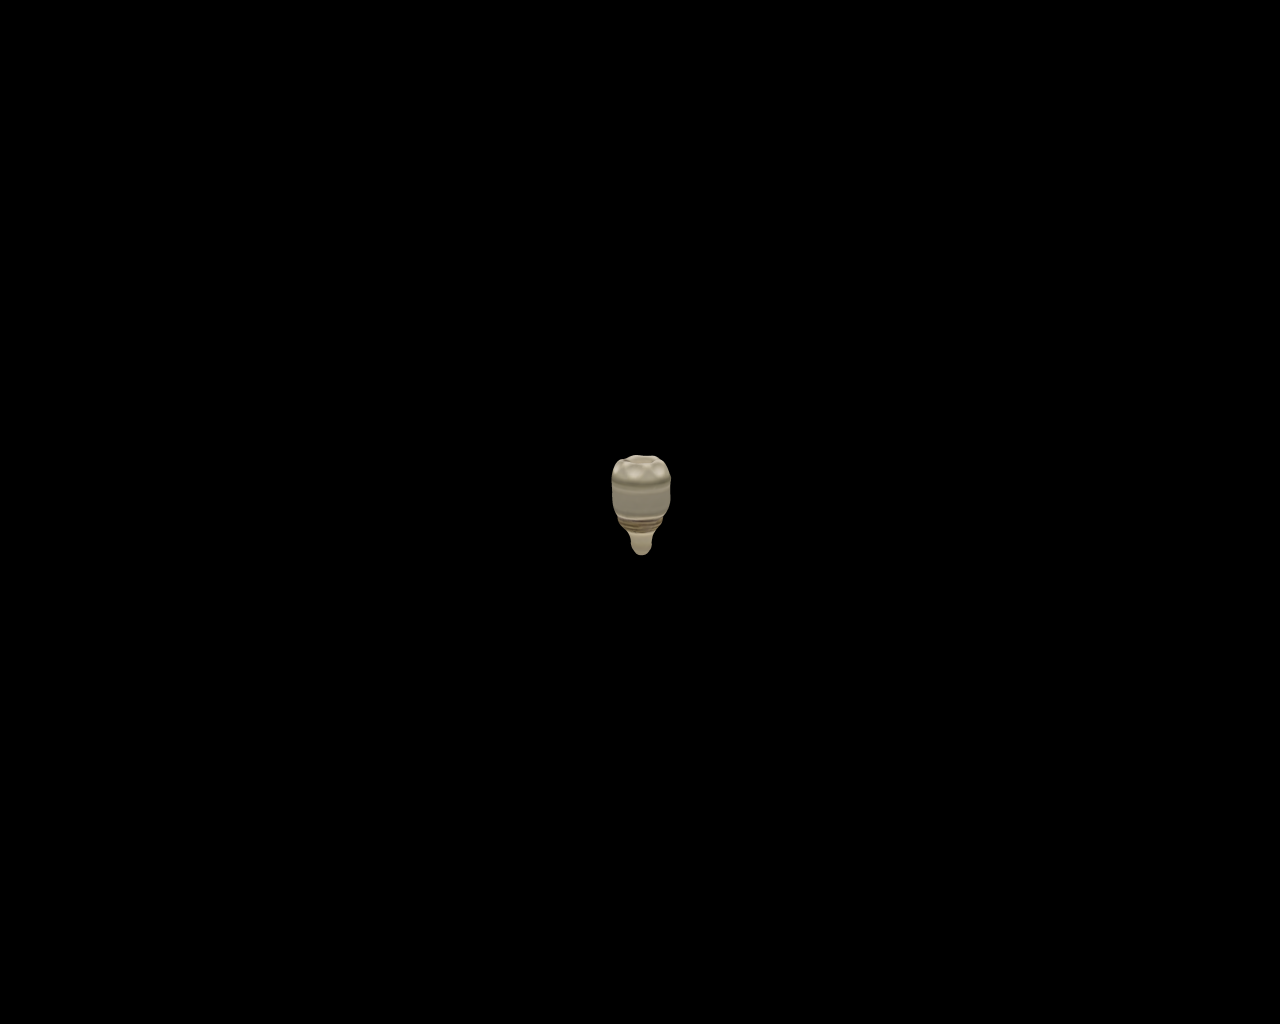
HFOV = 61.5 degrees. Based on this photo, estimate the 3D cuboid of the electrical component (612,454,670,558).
[{"bbox_3d":[0.001,-0.003,0.650,0.035,0.061,0.035,0,17,0],"label":"electrical component"}]
